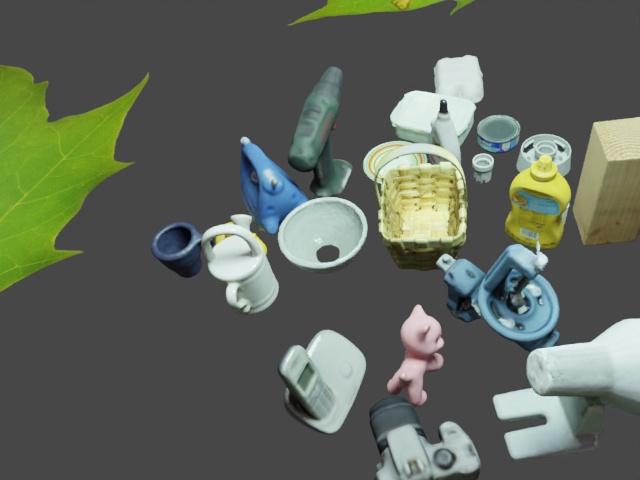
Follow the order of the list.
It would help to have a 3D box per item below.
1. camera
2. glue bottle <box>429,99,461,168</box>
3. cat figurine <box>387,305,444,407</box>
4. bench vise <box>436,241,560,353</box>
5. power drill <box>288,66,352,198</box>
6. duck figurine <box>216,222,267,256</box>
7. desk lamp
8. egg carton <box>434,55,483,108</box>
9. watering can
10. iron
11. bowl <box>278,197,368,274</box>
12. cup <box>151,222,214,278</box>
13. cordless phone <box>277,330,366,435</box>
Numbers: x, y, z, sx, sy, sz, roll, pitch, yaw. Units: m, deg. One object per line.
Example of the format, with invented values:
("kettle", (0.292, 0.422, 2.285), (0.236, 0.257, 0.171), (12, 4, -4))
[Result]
("camera", (0.132, 0.280, 0.793), (0.143, 0.101, 0.136), (-19, 49, -3))
("glue bottle", (0.242, -0.205, 1.122), (0.037, 0.173, 0.078), (-29, 51, -11))
("cat figurine", (0.147, 0.170, 0.870), (0.067, 0.118, 0.128), (17, 56, 25))
("bench vise", (0.260, 0.074, 0.856), (0.206, 0.220, 0.122), (15, 56, 24))
("power drill", (0.008, -0.199, 1.146), (0.075, 0.209, 0.230), (9, 54, 20))
("duck figurine", (-0.159, -0.002, 1.102), (0.104, 0.086, 0.077), (15, 56, 24))
("desk lamp", (0.342, 0.196, 0.741), (0.203, 0.214, 0.118), (-12, 49, 3))
("egg carton", (0.314, -0.356, 1.299), (0.107, 0.069, 0.150), (-4, 50, 10))
("watering can", (-0.145, 0.033, 0.998), (0.101, 0.194, 0.172), (-22, 50, -5))
("iron", (-0.119, -0.135, 1.166), (0.119, 0.142, 0.257), (-28, 50, -10))
("bowl", (0.010, 0.004, 1.066), (0.167, 0.075, 0.167), (-6, 50, 8))
("cup", (-0.250, 0.025, 1.094), (0.117, 0.095, 0.091), (-9, 50, 5))
("cordless phone", (-0.001, 0.187, 0.844), (0.094, 0.185, 0.148), (12, 55, 22))
